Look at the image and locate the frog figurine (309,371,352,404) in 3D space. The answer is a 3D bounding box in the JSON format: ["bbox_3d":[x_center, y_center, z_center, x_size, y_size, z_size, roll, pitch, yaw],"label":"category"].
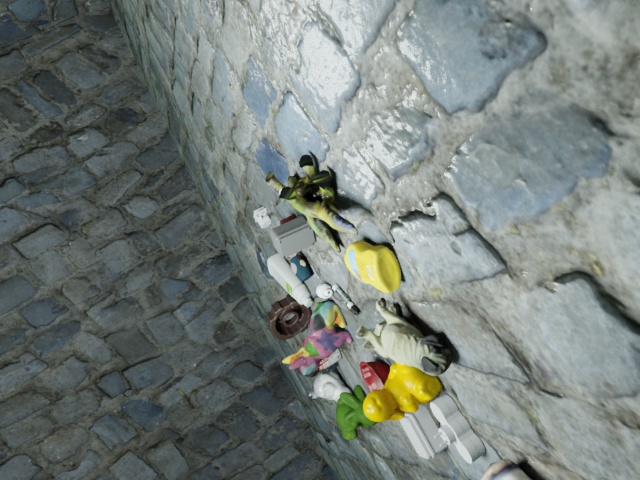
[{"bbox_3d":[0.055,0.546,1.883,0.159,0.136,0.124,-2,73,37],"label":"frog figurine"}]

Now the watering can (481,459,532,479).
[{"bbox_3d":[0.365,0.468,0.860,0.228,0.105,0.339,48,157,44],"label":"watering can"}]

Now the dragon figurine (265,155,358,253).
[{"bbox_3d":[0.004,-0.062,1.240,0.418,0.122,0.238,50,176,43],"label":"dragon figurine"}]
